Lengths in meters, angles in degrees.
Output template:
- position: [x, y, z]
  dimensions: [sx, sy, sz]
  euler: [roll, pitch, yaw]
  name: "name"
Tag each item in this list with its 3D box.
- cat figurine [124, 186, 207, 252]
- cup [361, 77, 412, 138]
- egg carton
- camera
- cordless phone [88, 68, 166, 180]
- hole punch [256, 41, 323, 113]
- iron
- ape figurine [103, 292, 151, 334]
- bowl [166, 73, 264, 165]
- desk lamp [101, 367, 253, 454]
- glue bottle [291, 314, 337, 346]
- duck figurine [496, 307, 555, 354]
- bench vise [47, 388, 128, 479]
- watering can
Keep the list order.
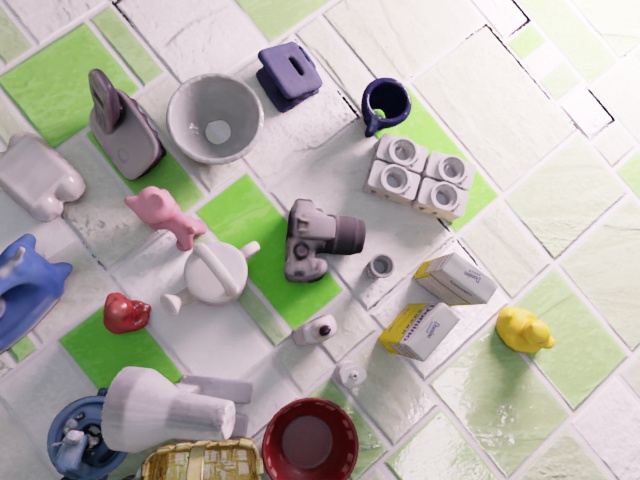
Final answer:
- position: [-0.257, -0.043, 0.960]
  dimensions: [0.128, 0.117, 0.067]
  euler: [34, 78, -2]
  name: "cat figurine"
- position: [0.108, -0.228, 1.054]
  dimensions: [0.092, 0.095, 0.118]
  euler: [29, 78, -3]
  name: "cup"
- position: [-0.476, -0.107, 0.963]
  dimensions: [0.150, 0.069, 0.107]
  euler: [41, 78, 0]
  name: "egg carton"
- position: [0.009, 0.004, 1.001]
  dimensions: [0.137, 0.100, 0.143]
  euler: [5, 80, -7]
  name: "camera"
- position: [-0.327, -0.189, 0.939]
  dimensions: [0.094, 0.185, 0.147]
  euler: [-38, 88, -12]
  name: "cordless phone"
- position: [-0.055, -0.307, 1.045]
  dimensions: [0.101, 0.091, 0.108]
  euler: [-34, 87, -12]
  name: "hole punch"
- position: [-0.516, 0.110, 0.887]
  dimensions: [0.118, 0.141, 0.258]
  euler: [37, 78, -1]
  name: "iron"
- position: [-0.324, 0.119, 0.939]
  dimensions: [0.076, 0.092, 0.078]
  euler: [-35, 87, -12]
  name: "ape figurine"
- position: [-0.184, -0.205, 1.018]
  dimensions: [0.167, 0.074, 0.167]
  euler: [1, 81, -8]
  name: "bowl"
- position: [-0.206, 0.257, 0.872]
  dimensions: [0.203, 0.213, 0.118]
  euler: [7, 80, -7]
  name: "desk lamp"
- position: [-0.002, 0.149, 0.940]
  dimensions: [0.078, 0.173, 0.037]
  euler: [-23, 85, -11]
  name: "glue bottle"
- position: [0.377, 0.163, 1.037]
  dimensions: [0.104, 0.086, 0.077]
  euler: [38, 78, -1]
  name: "duck figurine"
- position: [-0.341, 0.330, 0.838]
  dimensions: [0.121, 0.219, 0.207]
  euler: [0, 81, -8]
  name: "bench vise"
- position: [-0.171, 0.059, 0.918]
  dimensions: [0.101, 0.194, 0.173]
  euler: [32, 78, -2]
  name: "watering can"
